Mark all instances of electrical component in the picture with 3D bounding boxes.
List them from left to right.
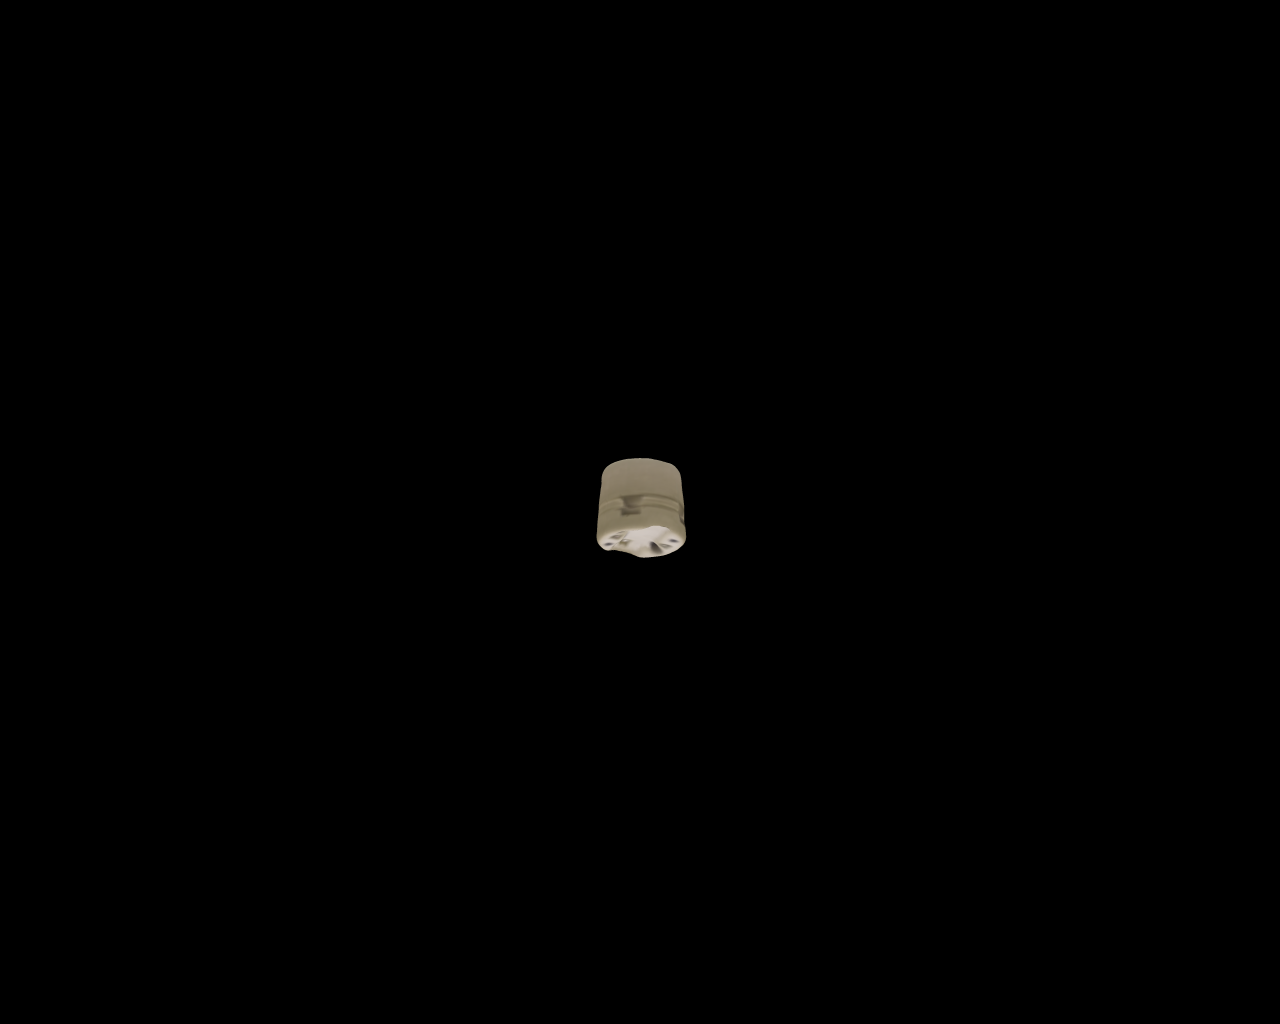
[{"bbox_3d":[0.001,-0.003,0.650,0.055,0.047,0.055,0,-22,0],"label":"electrical component"}]
